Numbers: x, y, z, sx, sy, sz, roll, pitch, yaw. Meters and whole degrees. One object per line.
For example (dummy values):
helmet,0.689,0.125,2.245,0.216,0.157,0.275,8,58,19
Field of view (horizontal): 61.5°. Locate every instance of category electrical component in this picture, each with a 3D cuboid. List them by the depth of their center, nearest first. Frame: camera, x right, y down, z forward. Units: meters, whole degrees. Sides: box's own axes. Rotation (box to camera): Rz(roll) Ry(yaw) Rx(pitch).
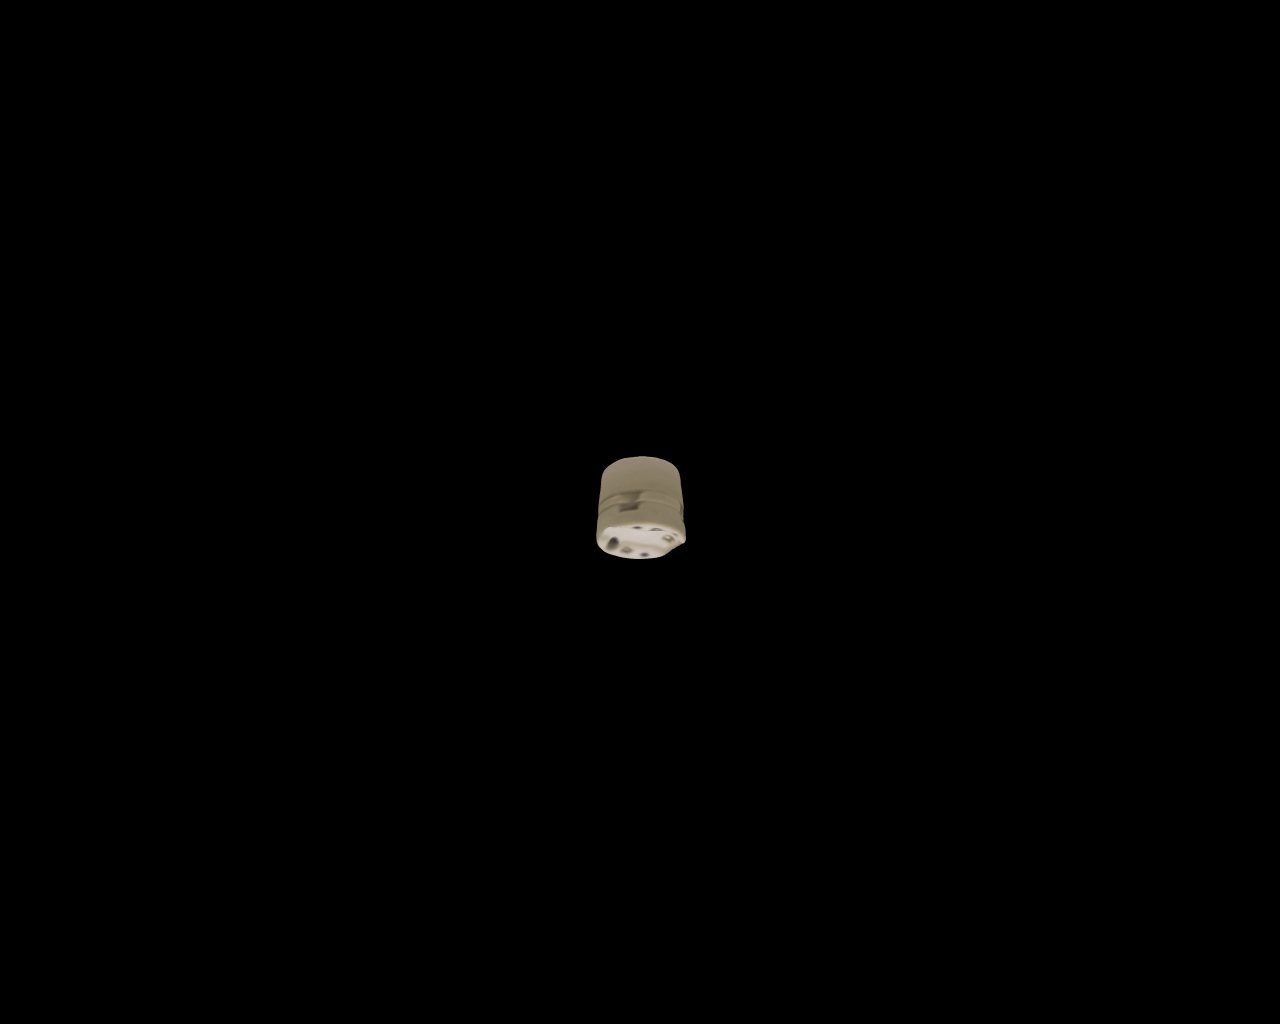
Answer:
electrical component,0.001,-0.003,0.650,0.055,0.047,0.055,0,-26,0
